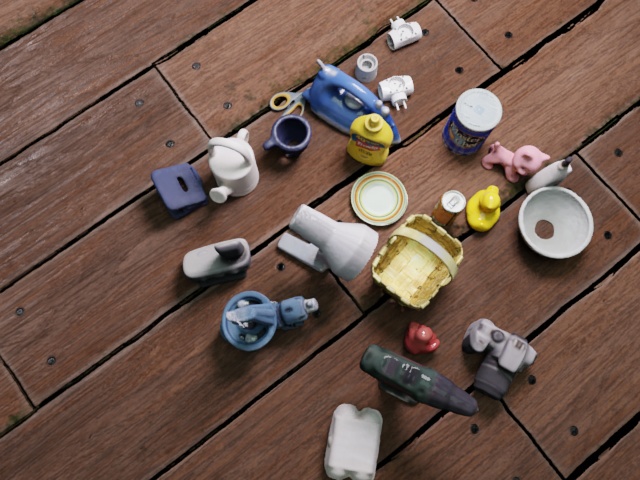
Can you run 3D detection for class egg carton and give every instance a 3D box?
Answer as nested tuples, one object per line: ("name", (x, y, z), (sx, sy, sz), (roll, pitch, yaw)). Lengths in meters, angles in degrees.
("egg carton", (0.068, 0.418, 1.175), (0.107, 0.069, 0.150), (9, 76, 1))

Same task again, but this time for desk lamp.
("desk lamp", (0.011, 0.004, 1.203), (0.203, 0.213, 0.118), (28, 77, 6))

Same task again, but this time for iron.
("iron", (0.087, -0.321, 1.323), (0.258, 0.141, 0.119), (33, 78, 7))

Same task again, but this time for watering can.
("watering can", (-0.191, -0.164, 1.251), (0.101, 0.194, 0.173), (-5, 76, -2))

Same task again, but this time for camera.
("camera", (0.367, 0.256, 1.206), (0.143, 0.101, 0.137), (30, 77, 6))

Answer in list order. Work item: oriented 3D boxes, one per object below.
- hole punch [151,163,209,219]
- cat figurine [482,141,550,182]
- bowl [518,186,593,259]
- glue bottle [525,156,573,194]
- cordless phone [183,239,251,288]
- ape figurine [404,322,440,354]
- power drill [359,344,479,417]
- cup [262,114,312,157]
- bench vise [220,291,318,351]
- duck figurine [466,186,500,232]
("hole punch", (-0.314, -0.119, 1.289), (0.101, 0.091, 0.108), (-29, 78, -8))
("cat figurine", (0.450, -0.189, 1.311), (0.127, 0.118, 0.067), (27, 77, 6))
("bowl", (0.520, -0.032, 1.295), (0.167, 0.075, 0.167), (0, 76, -1))
("glue bottle", (0.521, -0.148, 1.274), (0.078, 0.173, 0.037), (-19, 77, -6))
("cordless phone", (-0.223, 0.033, 1.205), (0.147, 0.185, 0.094), (-18, 77, -5))
("ape figurine", (0.217, 0.207, 1.219), (0.076, 0.092, 0.078), (-29, 78, -8))
("power drill", (0.185, 0.282, 1.140), (0.229, 0.208, 0.076), (25, 77, 5))
("cup", (-0.075, -0.225, 1.319), (0.118, 0.095, 0.091), (-28, 78, -8))
("bench vise", (-0.114, 0.142, 1.162), (0.207, 0.220, 0.121), (-32, 78, -8))
("duck figurine", (0.377, -0.075, 1.297), (0.077, 0.086, 0.104), (19, 76, 4))
